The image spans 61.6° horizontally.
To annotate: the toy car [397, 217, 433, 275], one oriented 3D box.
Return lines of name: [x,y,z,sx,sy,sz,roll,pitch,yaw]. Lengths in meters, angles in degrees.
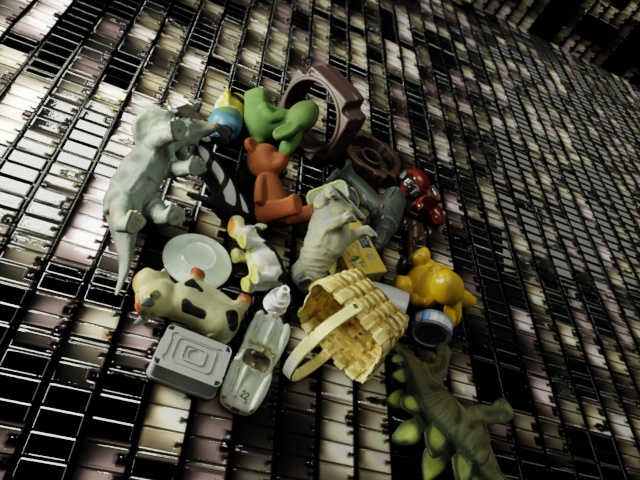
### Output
toy car: [0.231,0.017,1.285,0.089,0.053,0.202,20,46,-10]

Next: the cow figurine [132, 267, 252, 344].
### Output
cow figurine: [-0.226,0.111,0.906,0.195,0.085,0.127,30,37,-5]

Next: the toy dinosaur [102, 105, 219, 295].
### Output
toy dinosaur: [-0.328,-0.101,0.992,0.131,0.192,0.405,44,64,-39]

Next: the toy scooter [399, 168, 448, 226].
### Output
toy scooter: [0.256,-0.115,1.383,0.135,0.075,0.184,3,52,-59]

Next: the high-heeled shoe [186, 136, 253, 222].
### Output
high-heeled shoe: [-0.209,-0.146,1.150,0.145,0.086,0.249,15,50,-23]

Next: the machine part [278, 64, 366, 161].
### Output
machine part: [-0.001,-0.312,1.330,0.087,0.201,0.201,-22,66,-45]

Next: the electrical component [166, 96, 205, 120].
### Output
electrical component: [-0.311,-0.291,1.242,0.078,0.045,0.102,45,44,15]

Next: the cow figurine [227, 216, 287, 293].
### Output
cow figurine: [-0.121,0.022,1.056,0.098,0.068,0.167,0,55,-38]

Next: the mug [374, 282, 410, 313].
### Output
mug: [0.116,0.137,1.095,0.107,0.080,0.109,23,53,4]

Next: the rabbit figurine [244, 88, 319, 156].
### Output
rabbit figurine: [-0.087,-0.281,1.256,0.170,0.121,0.159,-5,58,13]

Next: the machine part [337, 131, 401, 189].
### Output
machine part: [0.131,-0.212,1.428,0.179,0.056,0.179,18,44,-18]

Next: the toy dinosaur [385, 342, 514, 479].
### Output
toy dinosaur: [0.245,0.346,0.965,0.198,0.105,0.472,-26,59,-35]

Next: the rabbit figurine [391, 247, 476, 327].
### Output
rabbit figurine: [0.246,0.106,1.125,0.122,0.173,0.162,-44,95,-12]

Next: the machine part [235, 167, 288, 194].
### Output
machine part: [-0.139,-0.155,1.230,0.084,0.039,0.139,49,42,4]

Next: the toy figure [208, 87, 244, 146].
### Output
toy figure: [-0.214,-0.283,1.269,0.089,0.082,0.180,35,31,-27]

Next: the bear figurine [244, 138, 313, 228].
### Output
bear figurine: [-0.088,-0.127,1.144,0.120,0.132,0.196,29,54,-62]

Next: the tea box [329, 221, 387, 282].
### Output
tea box: [0.059,0.022,1.164,0.098,0.068,0.170,-6,55,-34]

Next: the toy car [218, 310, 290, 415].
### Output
toy car: [-0.107,0.201,0.911,0.073,0.056,0.202,29,43,-5]

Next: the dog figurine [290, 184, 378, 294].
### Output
dog figurine: [-0.004,-0.004,1.083,0.121,0.190,0.172,38,17,-32]

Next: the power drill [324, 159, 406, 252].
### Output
power drill: [0.108,-0.092,1.289,0.207,0.086,0.232,35,41,6]
